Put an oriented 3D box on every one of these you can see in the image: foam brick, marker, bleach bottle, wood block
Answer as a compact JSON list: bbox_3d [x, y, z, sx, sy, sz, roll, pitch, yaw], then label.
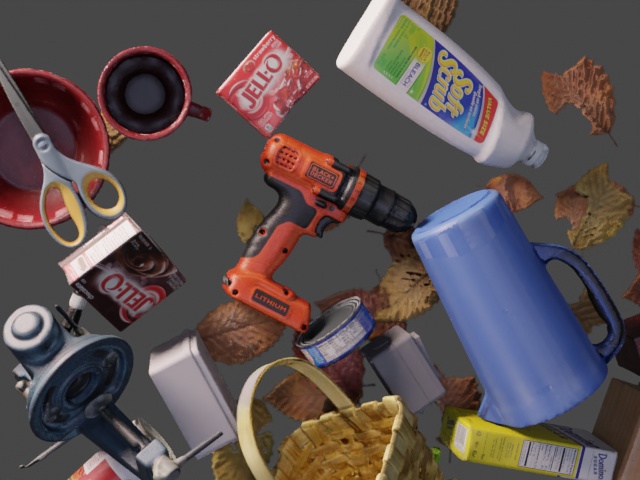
[{"bbox_3d":[0.372,0.120,1.218,0.051,0.078,0.053,-21,99,-5],"label":"foam brick"},{"bbox_3d":[-0.248,0.042,1.136,0.020,0.020,0.121,22,92,-11],"label":"marker"},{"bbox_3d":[0.146,-0.161,1.159,0.250,0.068,0.102,31,91,-14],"label":"bleach bottle"},{"bbox_3d":[0.358,0.276,1.226,0.090,0.090,0.206,19,93,-14],"label":"wood block"}]

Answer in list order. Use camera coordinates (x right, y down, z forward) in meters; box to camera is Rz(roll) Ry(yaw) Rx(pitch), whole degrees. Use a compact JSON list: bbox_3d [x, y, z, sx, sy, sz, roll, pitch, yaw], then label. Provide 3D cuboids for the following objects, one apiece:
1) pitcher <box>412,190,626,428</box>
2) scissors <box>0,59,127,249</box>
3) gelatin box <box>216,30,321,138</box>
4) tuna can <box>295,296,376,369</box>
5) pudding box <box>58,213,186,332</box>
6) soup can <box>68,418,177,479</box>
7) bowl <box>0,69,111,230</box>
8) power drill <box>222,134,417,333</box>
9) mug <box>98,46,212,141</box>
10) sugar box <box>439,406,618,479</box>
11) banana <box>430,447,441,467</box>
[{"bbox_3d":[0.210,0.066,1.163,0.149,0.145,0.243,-35,99,-41],"label":"pitcher"},{"bbox_3d":[-0.254,-0.092,1.064,0.096,0.016,0.202,-13,99,-9],"label":"scissors"},{"bbox_3d":[-0.055,-0.166,1.139,0.073,0.030,0.089,41,88,-11],"label":"gelatin box"},{"bbox_3d":[0.018,0.100,1.153,0.086,0.086,0.033,-37,102,-4],"label":"tuna can"},{"bbox_3d":[-0.202,0.035,1.103,0.090,0.039,0.113,-39,142,-4],"label":"pudding box"},{"bbox_3d":[-0.211,0.248,1.140,0.102,0.068,0.068,-42,101,-4],"label":"soup can"},{"bbox_3d":[-0.296,-0.093,1.094,0.162,0.055,0.162,-1,97,-10],"label":"bowl"},{"bbox_3d":[-0.008,0.001,1.154,0.184,0.057,0.187,26,89,-8],"label":"power drill"},{"bbox_3d":[-0.168,-0.146,1.096,0.117,0.081,0.093,14,94,-11],"label":"mug"},{"bbox_3d":[0.233,0.230,1.200,0.176,0.093,0.048,9,95,-11],"label":"sugar box"},{"bbox_3d":[0.085,0.324,1.187,0.197,0.037,0.069,-59,145,-21],"label":"banana"}]
